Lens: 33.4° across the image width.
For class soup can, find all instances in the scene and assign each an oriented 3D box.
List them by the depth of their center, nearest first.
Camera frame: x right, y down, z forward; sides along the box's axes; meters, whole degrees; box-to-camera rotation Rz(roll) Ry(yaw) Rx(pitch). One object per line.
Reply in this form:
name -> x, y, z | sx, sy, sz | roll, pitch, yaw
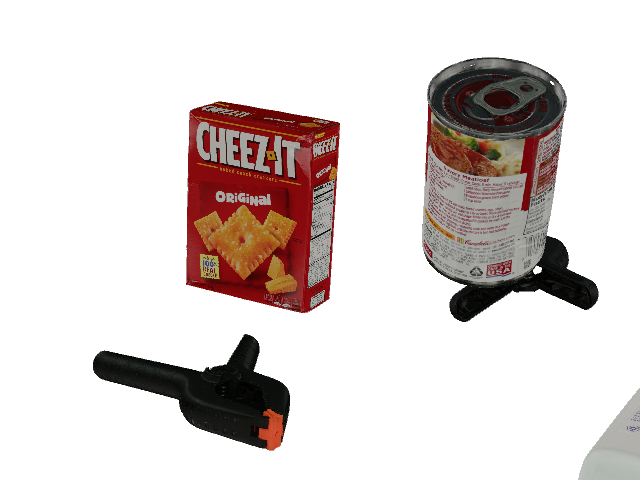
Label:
soup can -> 0.088, -0.034, 0.555 | 0.068, 0.102, 0.068 | -1, 42, 1

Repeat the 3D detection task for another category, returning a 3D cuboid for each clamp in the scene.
clamp -> -0.081, 0.126, 0.933 | 0.164, 0.036, 0.210 | -8, 17, -37
clamp -> 0.188, 0.028, 0.937 | 0.120, 0.039, 0.171 | 2, 22, 20

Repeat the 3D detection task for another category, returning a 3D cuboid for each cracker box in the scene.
cracker box -> -0.070, -0.038, 1.216 | 0.164, 0.214, 0.072 | 13, 22, 26

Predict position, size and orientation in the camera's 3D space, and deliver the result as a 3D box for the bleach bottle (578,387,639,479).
bleach bottle -> 0.244, 0.103, 0.630 | 0.103, 0.068, 0.250 | 18, 29, 31
